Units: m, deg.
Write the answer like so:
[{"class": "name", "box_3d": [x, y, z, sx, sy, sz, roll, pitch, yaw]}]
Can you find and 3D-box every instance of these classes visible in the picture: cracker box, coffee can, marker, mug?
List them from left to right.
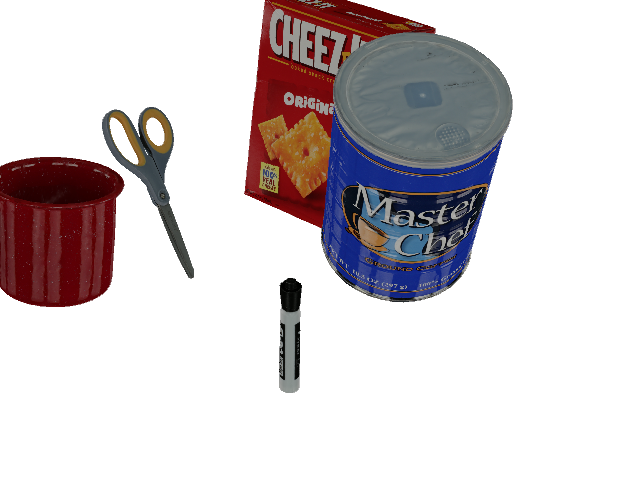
[{"class": "mug", "box_3d": [-0.198, -0.004, 0.750, 0.117, 0.081, 0.093, -7, 27, -28]}, {"class": "marker", "box_3d": [-0.026, 0.083, 0.928, 0.020, 0.121, 0.020, 1, 36, -1]}, {"class": "cracker box", "box_3d": [0.012, -0.121, 1.046, 0.164, 0.214, 0.071, 25, 31, 33]}, {"class": "coffee can", "box_3d": [0.055, -0.042, 0.661, 0.102, 0.103, 0.140, 0, -36, -4]}]

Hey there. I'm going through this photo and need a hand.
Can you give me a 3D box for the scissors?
[{"class": "scissors", "box_3d": [-0.172, -0.064, 1.195, 0.016, 0.201, 0.096, -18, 20, 45]}]
